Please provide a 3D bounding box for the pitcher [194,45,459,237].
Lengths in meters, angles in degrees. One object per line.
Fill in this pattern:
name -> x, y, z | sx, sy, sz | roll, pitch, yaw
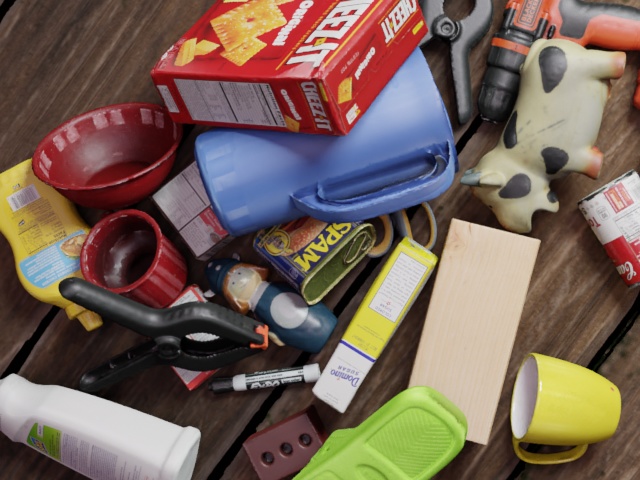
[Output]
pitcher -> 0.008, -0.084, 1.036 | 0.243, 0.149, 0.145 | -20, 93, 3

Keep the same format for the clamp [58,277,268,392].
clamp -> -0.159, 0.092, 1.078 | 0.210, 0.164, 0.036 | -4, 46, 3

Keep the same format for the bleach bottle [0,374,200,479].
bleach bottle -> -0.255, 0.199, 1.128 | 0.251, 0.068, 0.103 | 22, 131, 8

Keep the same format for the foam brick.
foam brick -> -0.032, 0.216, 1.119 | 0.078, 0.051, 0.053 | -28, 87, 5

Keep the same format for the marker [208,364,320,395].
marker -> -0.060, 0.149, 1.140 | 0.121, 0.020, 0.020 | -9, 88, 6

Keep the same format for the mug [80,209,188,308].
mug -> -0.196, 0.018, 1.121 | 0.093, 0.081, 0.117 | -37, 61, 2

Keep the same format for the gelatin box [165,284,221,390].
gelatin box -> -0.136, 0.104, 1.145 | 0.073, 0.030, 0.089 | -40, 85, 6

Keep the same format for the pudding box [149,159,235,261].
pudding box -> -0.111, -0.046, 1.139 | 0.113, 0.039, 0.090 | -38, 83, 4

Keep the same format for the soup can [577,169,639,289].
soup can -> 0.313, -0.011, 1.071 | 0.068, 0.068, 0.102 | -31, 85, 5

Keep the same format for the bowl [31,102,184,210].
bowl -> -0.215, -0.080, 1.118 | 0.162, 0.162, 0.055 | -7, 127, 7

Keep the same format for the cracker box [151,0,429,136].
cracker box -> -0.031, -0.180, 1.012 | 0.214, 0.072, 0.164 | 8, 49, 37

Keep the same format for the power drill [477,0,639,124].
power drill -> 0.268, -0.185, 1.084 | 0.187, 0.057, 0.184 | 20, 98, 6

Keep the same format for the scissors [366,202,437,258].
scissors -> 0.054, -0.069, 1.130 | 0.096, 0.016, 0.202 | -29, 86, 6

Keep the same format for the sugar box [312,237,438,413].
sugar box -> 0.056, 0.084, 1.081 | 0.048, 0.093, 0.176 | 33, 98, 6

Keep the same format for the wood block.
wood block -> 0.150, 0.090, 1.079 | 0.091, 0.090, 0.206 | 14, 90, 7

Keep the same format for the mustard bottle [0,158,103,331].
mustard bottle -> -0.285, 0.010, 1.150 | 0.096, 0.058, 0.191 | -28, 86, 0

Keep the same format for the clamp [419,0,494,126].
clamp -> 0.138, -0.208, 1.112 | 0.120, 0.039, 0.171 | 33, 97, -3

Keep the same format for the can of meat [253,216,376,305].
can of meat -> -0.007, 0.001, 1.101 | 0.102, 0.057, 0.084 | -44, 64, -10
